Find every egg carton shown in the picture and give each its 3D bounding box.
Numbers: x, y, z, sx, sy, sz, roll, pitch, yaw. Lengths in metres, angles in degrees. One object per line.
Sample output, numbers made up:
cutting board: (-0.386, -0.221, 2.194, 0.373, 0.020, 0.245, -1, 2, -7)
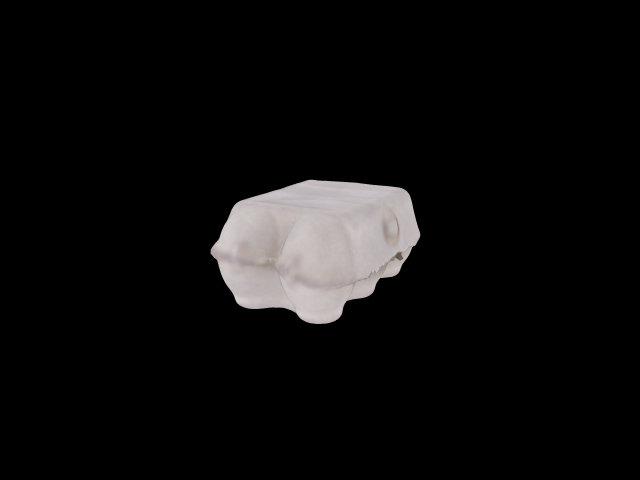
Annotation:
egg carton: (0.004, 0.001, 0.400, 0.107, 0.069, 0.151, 8, 18, 27)
